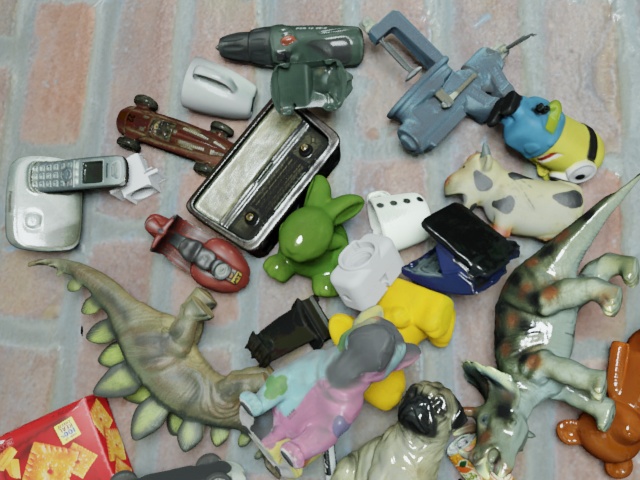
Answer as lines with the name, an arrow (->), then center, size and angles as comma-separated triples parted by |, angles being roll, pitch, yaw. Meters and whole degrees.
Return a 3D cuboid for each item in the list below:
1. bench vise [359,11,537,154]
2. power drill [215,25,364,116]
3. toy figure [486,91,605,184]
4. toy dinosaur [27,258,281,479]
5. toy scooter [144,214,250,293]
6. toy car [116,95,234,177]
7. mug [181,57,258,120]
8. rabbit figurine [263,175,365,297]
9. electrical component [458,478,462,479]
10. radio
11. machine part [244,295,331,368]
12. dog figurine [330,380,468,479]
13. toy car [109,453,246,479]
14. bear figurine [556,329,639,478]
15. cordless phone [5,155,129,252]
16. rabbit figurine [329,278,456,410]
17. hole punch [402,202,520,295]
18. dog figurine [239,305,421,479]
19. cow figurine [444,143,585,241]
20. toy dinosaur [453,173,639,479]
bench vise -> 0.164, -0.254, 0.793 | 0.223, 0.129, 0.240 | -45, 90, 3
power drill -> -0.041, -0.260, 0.796 | 0.232, 0.207, 0.085 | -5, 123, -4
toy figure -> 0.325, -0.147, 0.759 | 0.180, 0.082, 0.089 | 32, 92, -15
toy dinosaur -> -0.222, 0.162, 0.765 | 0.198, 0.105, 0.471 | -43, 81, -3
toy scooter -> -0.186, 0.012, 0.772 | 0.184, 0.135, 0.075 | 32, 83, 8
toy car -> -0.229, -0.164, 0.848 | 0.202, 0.053, 0.089 | 20, 80, 9
mug -> -0.151, -0.233, 0.830 | 0.107, 0.109, 0.081 | 17, 76, -6
rabbit figurine -> -0.002, -0.002, 0.740 | 0.121, 0.170, 0.159 | 30, 85, 9
electrical component -> 0.170, 0.408, 0.715 | 0.134, 0.058, 0.115 | -34, 78, -2
radio -> -0.077, -0.093, 0.811 | 0.131, 0.073, 0.229 | 37, 86, 10
machine part -> -0.040, 0.131, 0.759 | 0.139, 0.039, 0.084 | -20, 83, -39
dog figurine -> 0.096, 0.268, 0.699 | 0.121, 0.172, 0.190 | 32, 75, -31
toy car -> -0.199, 0.335, 0.716 | 0.202, 0.074, 0.056 | -3, 95, -24
bear figurine -> 0.412, 0.208, 0.695 | 0.120, 0.132, 0.196 | 39, 80, 12
cordless phone -> -0.371, -0.057, 0.812 | 0.184, 0.088, 0.146 | -5, 80, 11
rabbit figurine -> 0.091, 0.140, 0.736 | 0.162, 0.122, 0.173 | 19, 83, 12
hole punch -> 0.185, 0.025, 0.716 | 0.116, 0.142, 0.092 | 41, 126, 24
dog figurine -> 0.017, 0.177, 0.659 | 0.219, 0.191, 0.108 | -33, 69, -24
cow figurine -> 0.277, -0.063, 0.772 | 0.195, 0.085, 0.127 | 11, 88, 9
toy dinosaur -> 0.290, 0.107, 0.701 | 0.192, 0.131, 0.404 | 8, 76, 38
